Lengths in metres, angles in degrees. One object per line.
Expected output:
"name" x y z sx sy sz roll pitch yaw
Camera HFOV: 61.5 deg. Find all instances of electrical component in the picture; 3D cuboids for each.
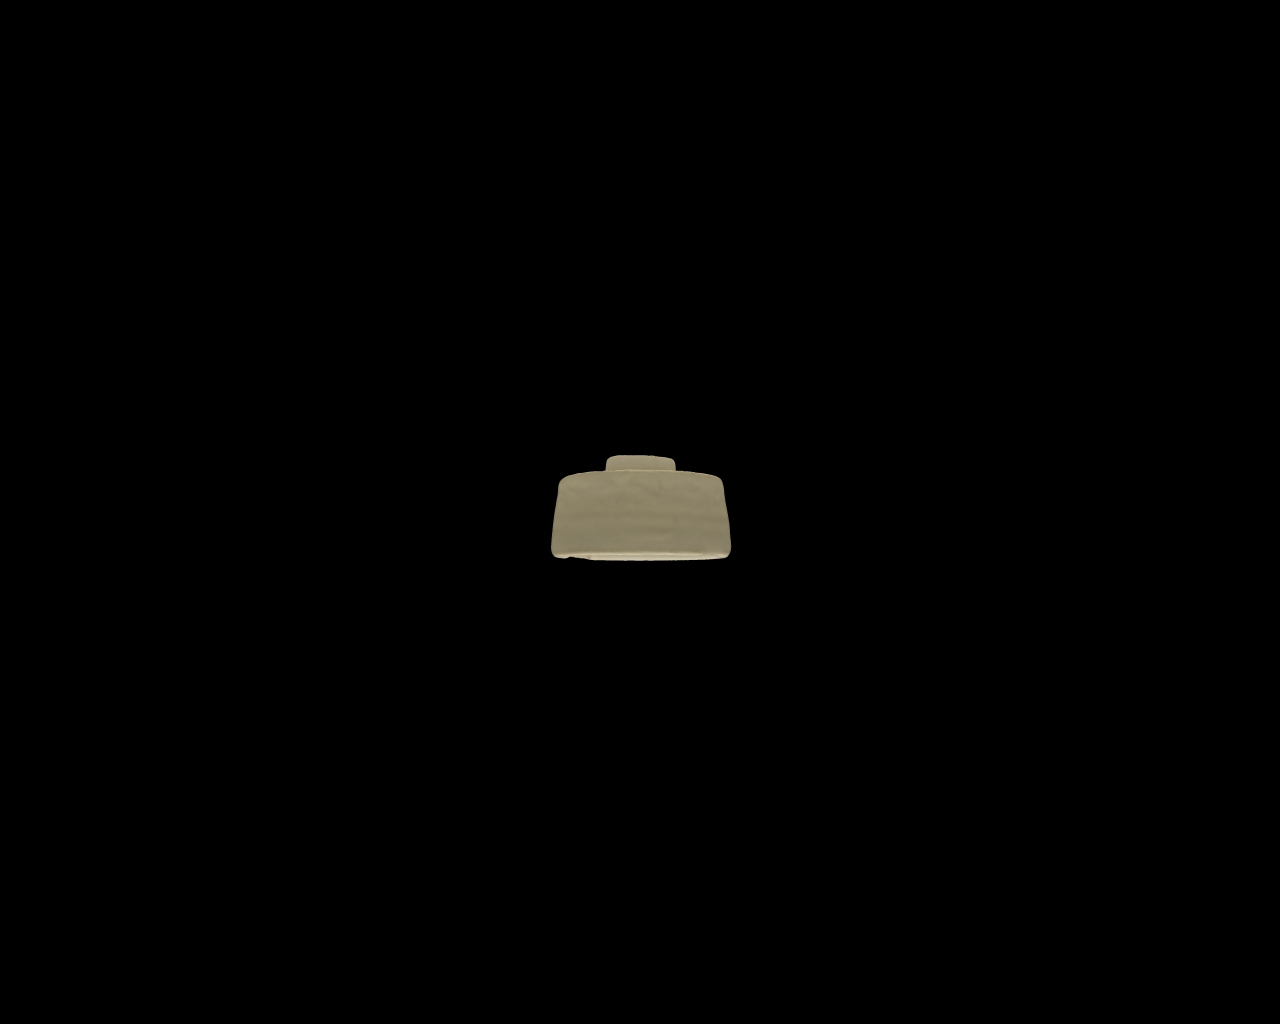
"electrical component" 0.001 -0.003 0.650 0.108 0.060 0.108 0 -5 0
